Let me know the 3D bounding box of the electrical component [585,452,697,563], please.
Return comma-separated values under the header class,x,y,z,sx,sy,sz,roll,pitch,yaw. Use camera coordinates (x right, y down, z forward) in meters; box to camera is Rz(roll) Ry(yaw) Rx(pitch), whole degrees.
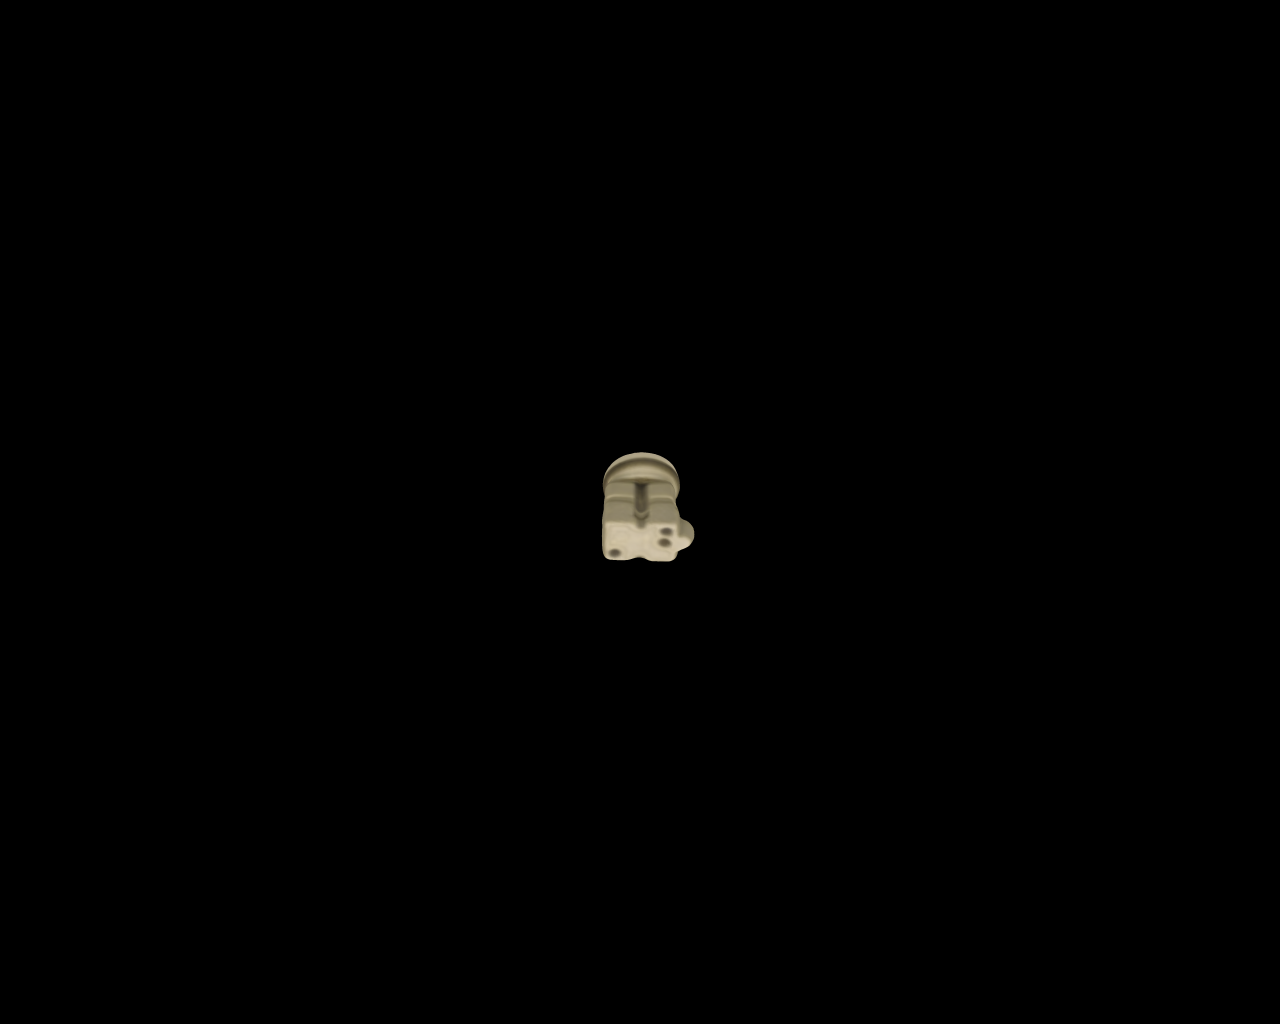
class,x,y,z,sx,sy,sz,roll,pitch,yaw
electrical component,0.001,-0.003,0.650,0.066,0.055,0.048,2,-43,-2
